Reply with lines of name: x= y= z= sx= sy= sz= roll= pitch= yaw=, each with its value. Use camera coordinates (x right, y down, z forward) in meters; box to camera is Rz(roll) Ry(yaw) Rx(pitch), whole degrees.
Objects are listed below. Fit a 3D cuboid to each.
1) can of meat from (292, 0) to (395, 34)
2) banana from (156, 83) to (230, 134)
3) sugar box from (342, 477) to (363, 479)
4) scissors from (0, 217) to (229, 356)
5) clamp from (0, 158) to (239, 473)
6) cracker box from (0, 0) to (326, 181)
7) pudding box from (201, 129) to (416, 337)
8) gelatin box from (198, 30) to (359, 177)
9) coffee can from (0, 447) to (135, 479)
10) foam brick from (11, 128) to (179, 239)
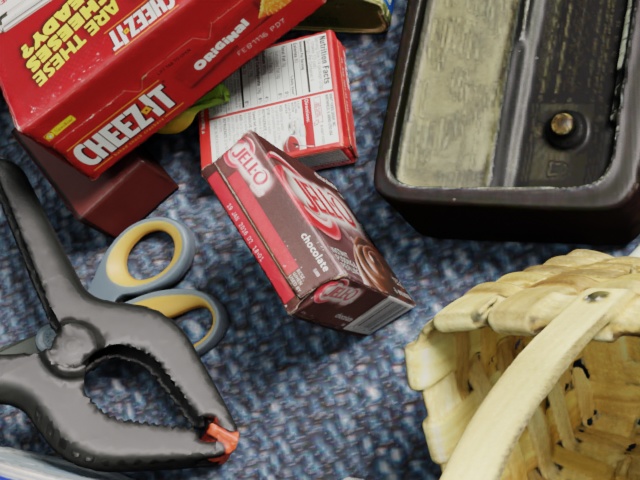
can of meat: x=-0.001 y=-0.170 z=0.621 sx=0.102 sy=0.057 sz=0.084 roll=6 pitch=80 yaw=19
banana: x=-0.116 y=-0.126 z=0.651 sx=0.070 sy=0.037 sz=0.198 roll=-37 pitch=58 yaw=8
sugar box: x=0.011 y=0.215 z=0.521 sx=0.093 sy=0.048 sz=0.176 roll=26 pitch=86 yaw=22
scissors: x=-0.150 y=0.039 z=0.635 sx=0.202 sy=0.016 sz=0.096 roll=-5 pitch=77 yaw=16
clamp: x=-0.143 y=0.068 z=0.567 sx=0.210 sy=0.036 sz=0.164 roll=36 pitch=61 yaw=3
cracker box: x=-0.115 y=-0.163 z=0.597 sx=0.164 sy=0.072 sz=0.214 roll=-36 pitch=56 yaw=9
pudding box: x=-0.004 y=0.001 z=0.546 sx=0.039 sy=0.113 sz=0.090 roll=-36 pitch=68 yaw=10
gelatin box: x=-0.026 y=-0.074 z=0.618 sx=0.089 sy=0.030 sz=0.073 roll=-11 pitch=71 yaw=15
coffee can: x=-0.152 y=0.186 z=0.551 sx=0.103 sy=0.102 sz=0.140 roll=11 pitch=80 yaw=20
foam brick: x=-0.133 y=-0.047 z=0.634 sx=0.051 sy=0.053 sz=0.078 roll=-43 pitch=69 yaw=3
